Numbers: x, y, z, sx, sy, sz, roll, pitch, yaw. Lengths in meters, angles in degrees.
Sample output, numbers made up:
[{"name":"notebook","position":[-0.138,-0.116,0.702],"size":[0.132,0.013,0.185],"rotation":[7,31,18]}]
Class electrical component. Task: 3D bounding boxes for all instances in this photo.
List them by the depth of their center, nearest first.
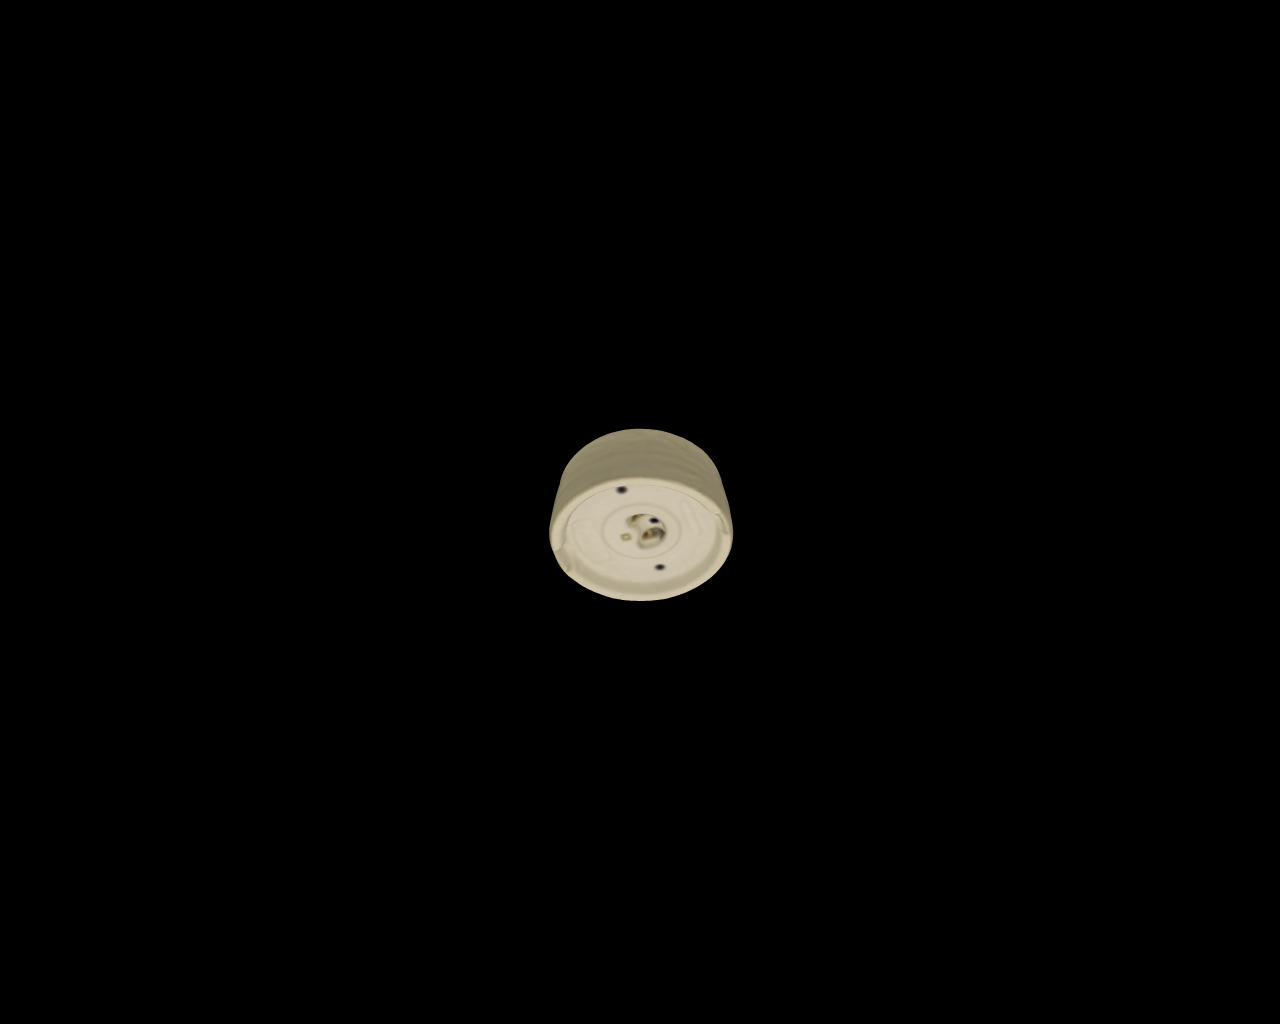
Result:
[{"name":"electrical component","position":[0.001,-0.003,0.650],"size":[0.108,0.060,0.108],"rotation":[0,-45,0]}]
